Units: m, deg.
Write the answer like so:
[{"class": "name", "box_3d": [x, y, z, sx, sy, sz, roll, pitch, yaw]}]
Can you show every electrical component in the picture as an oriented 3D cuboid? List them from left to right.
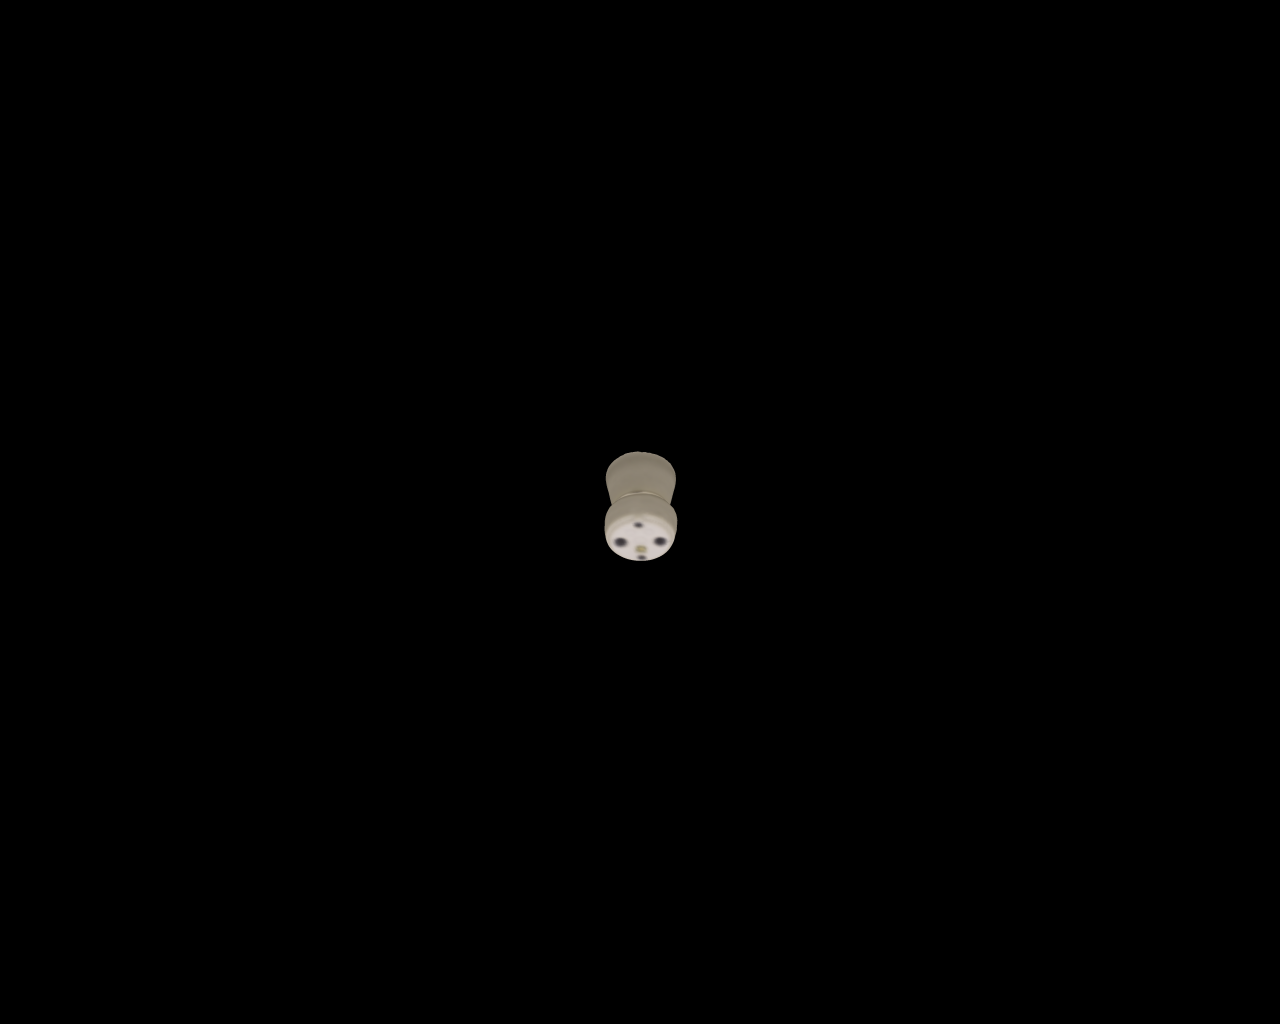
[{"class": "electrical component", "box_3d": [0.001, -0.003, 0.650, 0.045, 0.055, 0.044, 0, -43, 0]}]
